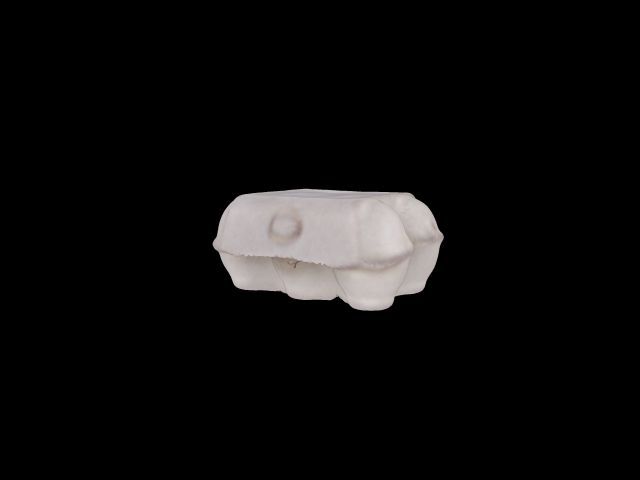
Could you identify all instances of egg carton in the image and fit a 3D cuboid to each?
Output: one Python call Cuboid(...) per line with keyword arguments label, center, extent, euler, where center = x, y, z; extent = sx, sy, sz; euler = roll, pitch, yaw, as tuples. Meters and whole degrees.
Cuboid(label="egg carton", center=(0.004, 0.001, 0.400), extent=(0.149, 0.069, 0.107), euler=(5, 10, 32))
